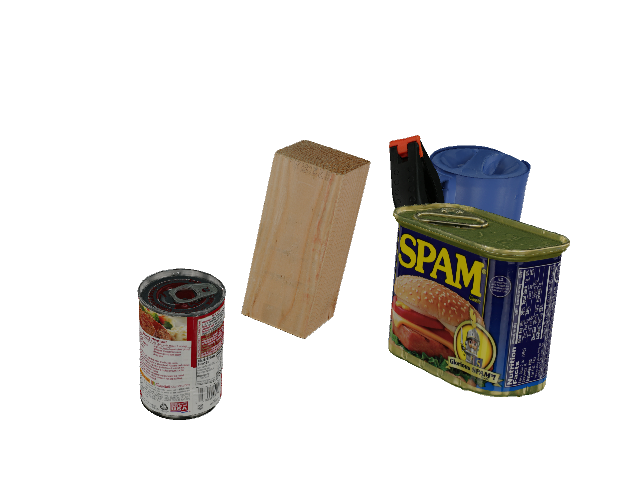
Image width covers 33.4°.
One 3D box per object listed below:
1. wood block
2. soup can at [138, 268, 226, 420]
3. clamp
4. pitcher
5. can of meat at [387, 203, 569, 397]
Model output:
[{"bbox_3d":[-0.018,-0.003,1.265,0.090,0.206,0.090,20,22,18],"label":"wood block"},{"bbox_3d":[-0.110,0.083,0.850,0.068,0.102,0.068,3,28,-2],"label":"soup can"},{"bbox_3d":[0.092,-0.001,0.921,0.039,0.171,0.120,-16,18,19],"label":"clamp"},{"bbox_3d":[0.196,0.002,1.452,0.149,0.243,0.145,5,23,3],"label":"pitcher"},{"bbox_3d":[0.083,0.031,0.591,0.057,0.084,0.102,-7,18,-35],"label":"can of meat"}]
